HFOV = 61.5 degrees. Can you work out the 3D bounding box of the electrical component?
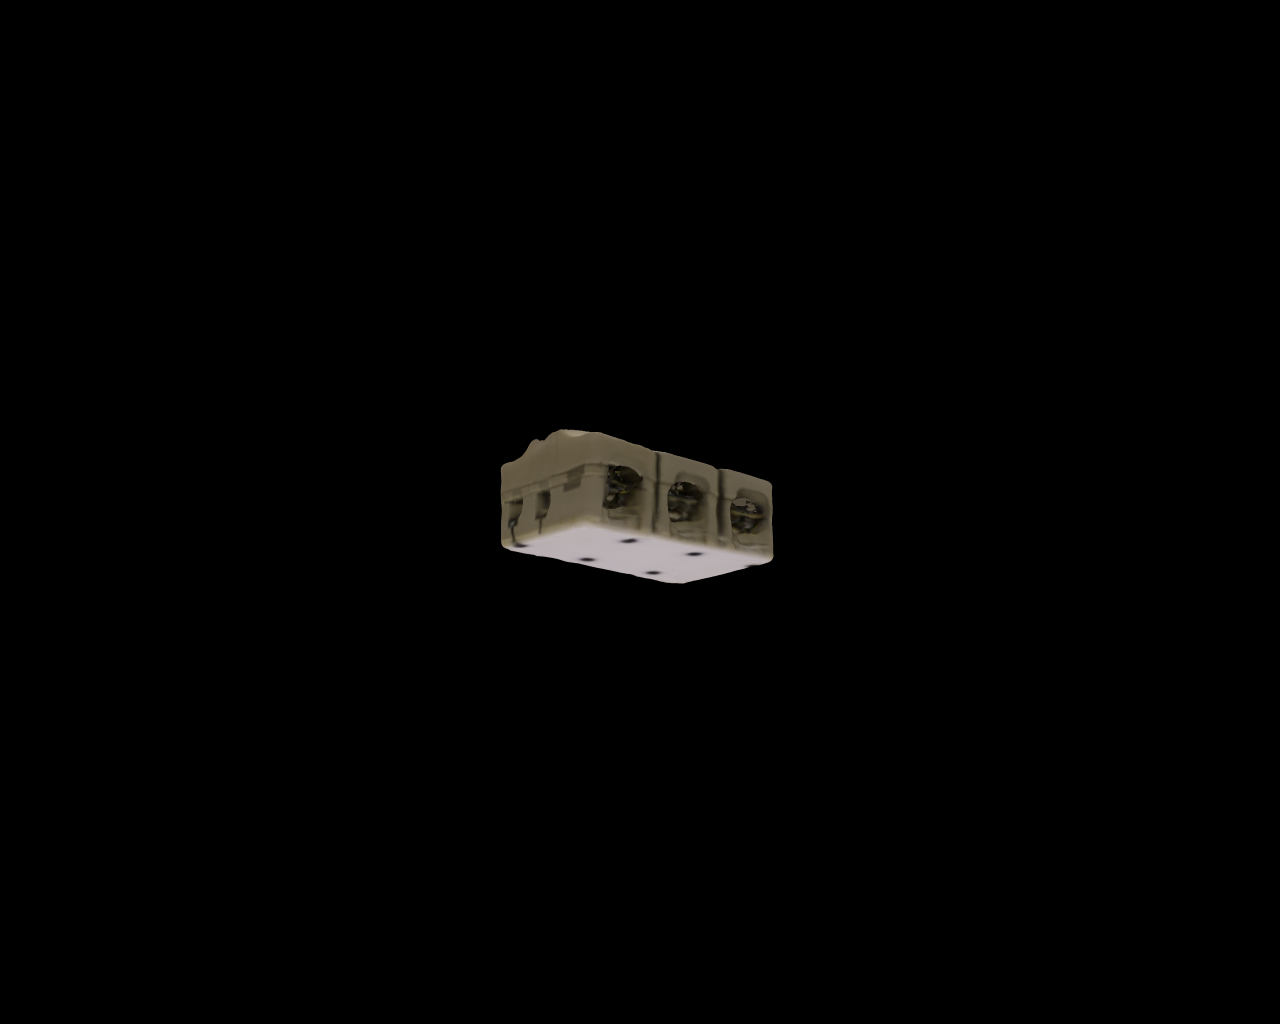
[{"bbox_3d":[0.001,-0.003,0.650,0.150,0.062,0.089,14,-21,-40],"label":"electrical component"}]
